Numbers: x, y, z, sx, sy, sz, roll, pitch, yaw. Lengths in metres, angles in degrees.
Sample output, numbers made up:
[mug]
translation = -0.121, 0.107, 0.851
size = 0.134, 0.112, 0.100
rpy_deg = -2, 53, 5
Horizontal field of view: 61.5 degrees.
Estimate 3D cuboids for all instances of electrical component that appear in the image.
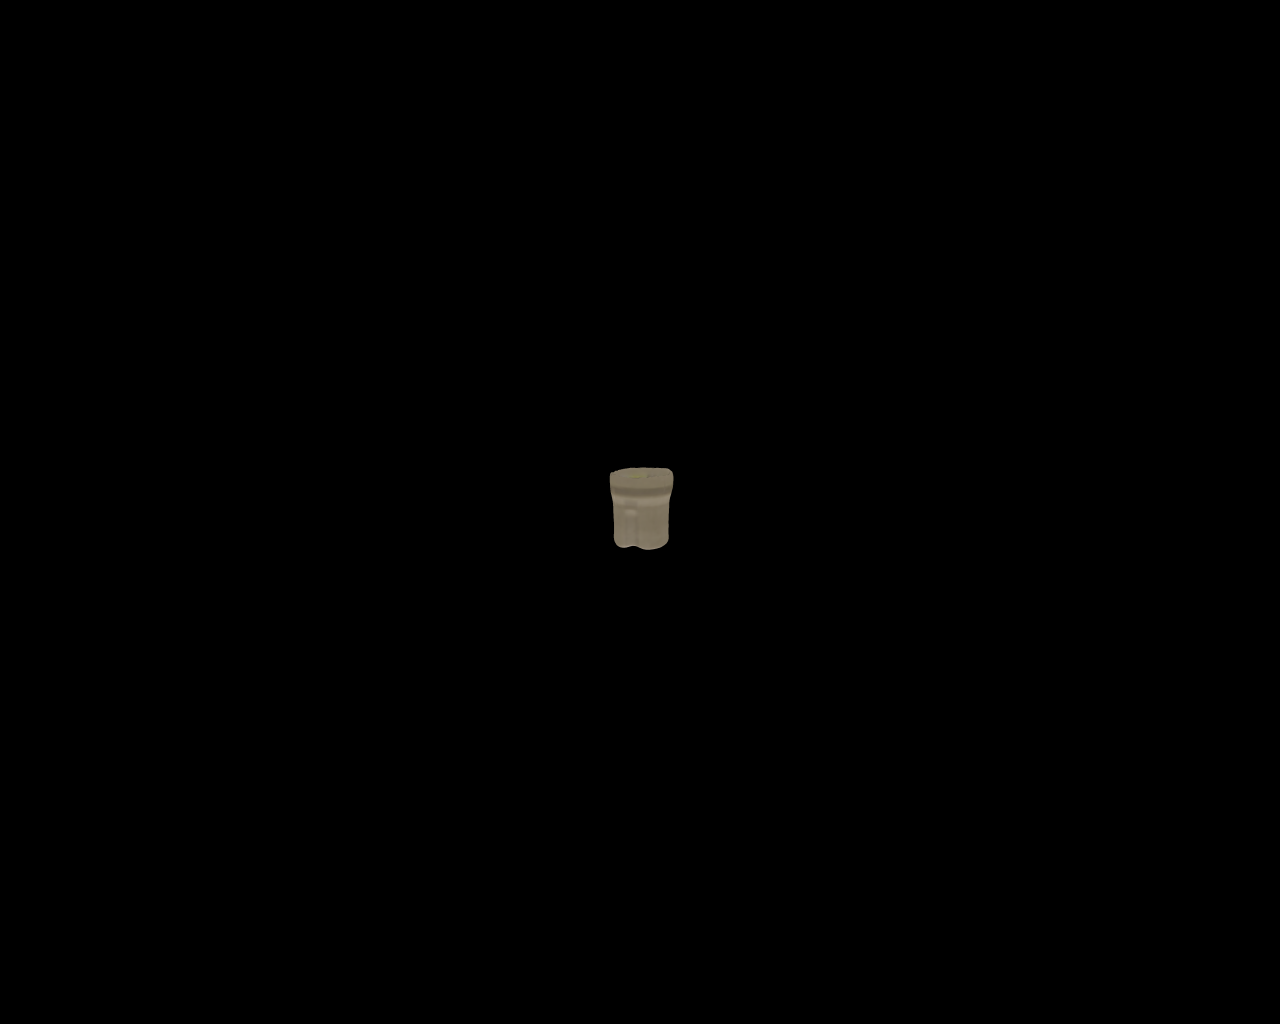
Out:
[electrical component]
translation = 0.001, -0.003, 0.650
size = 0.040, 0.046, 0.040
rpy_deg = 0, 11, 0
